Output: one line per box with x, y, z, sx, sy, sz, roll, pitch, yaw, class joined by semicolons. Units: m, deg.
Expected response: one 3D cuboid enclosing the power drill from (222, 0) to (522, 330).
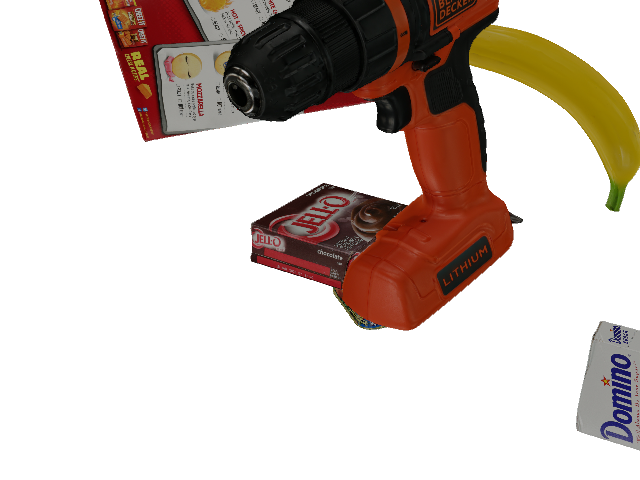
0.038;-0.050;0.527;0.057;0.187;0.184;26;48;39;power drill

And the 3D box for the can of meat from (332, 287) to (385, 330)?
0.051;0.041;1.223;0.057;0.084;0.102;-14;38;-18;can of meat

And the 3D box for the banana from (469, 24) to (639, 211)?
0.180;-0.110;0.816;0.198;0.070;0.037;43;8;-1;banana

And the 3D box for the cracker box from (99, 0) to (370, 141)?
-0.066;-0.182;0.900;0.213;0.164;0.072;-11;44;0;cracker box

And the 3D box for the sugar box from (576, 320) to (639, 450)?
0.302;0.135;0.865;0.176;0.093;0.048;13;25;20;sugar box

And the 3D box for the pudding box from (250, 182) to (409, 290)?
0.011;-0.005;0.848;0.090;0.039;0.113;17;26;26;pudding box
